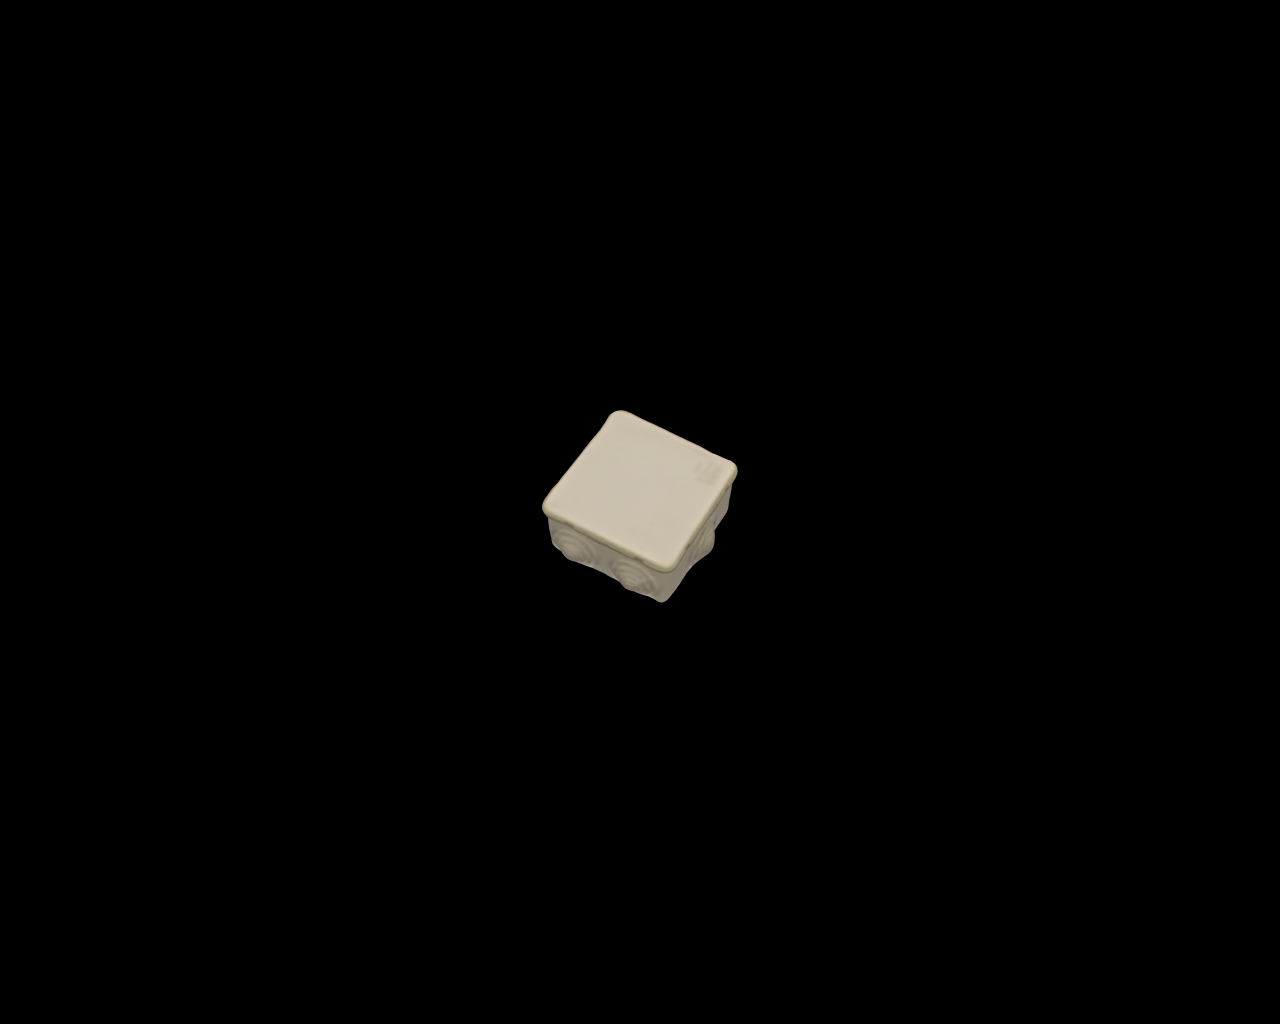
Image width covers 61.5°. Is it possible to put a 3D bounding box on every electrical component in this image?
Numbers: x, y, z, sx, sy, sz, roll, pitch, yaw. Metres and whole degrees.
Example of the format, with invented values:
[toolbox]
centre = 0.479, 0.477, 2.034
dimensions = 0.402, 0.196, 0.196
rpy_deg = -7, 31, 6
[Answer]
[electrical component]
centre = 0.001, -0.003, 0.650
dimensions = 0.100, 0.100, 0.048
rpy_deg = 26, -30, 17
